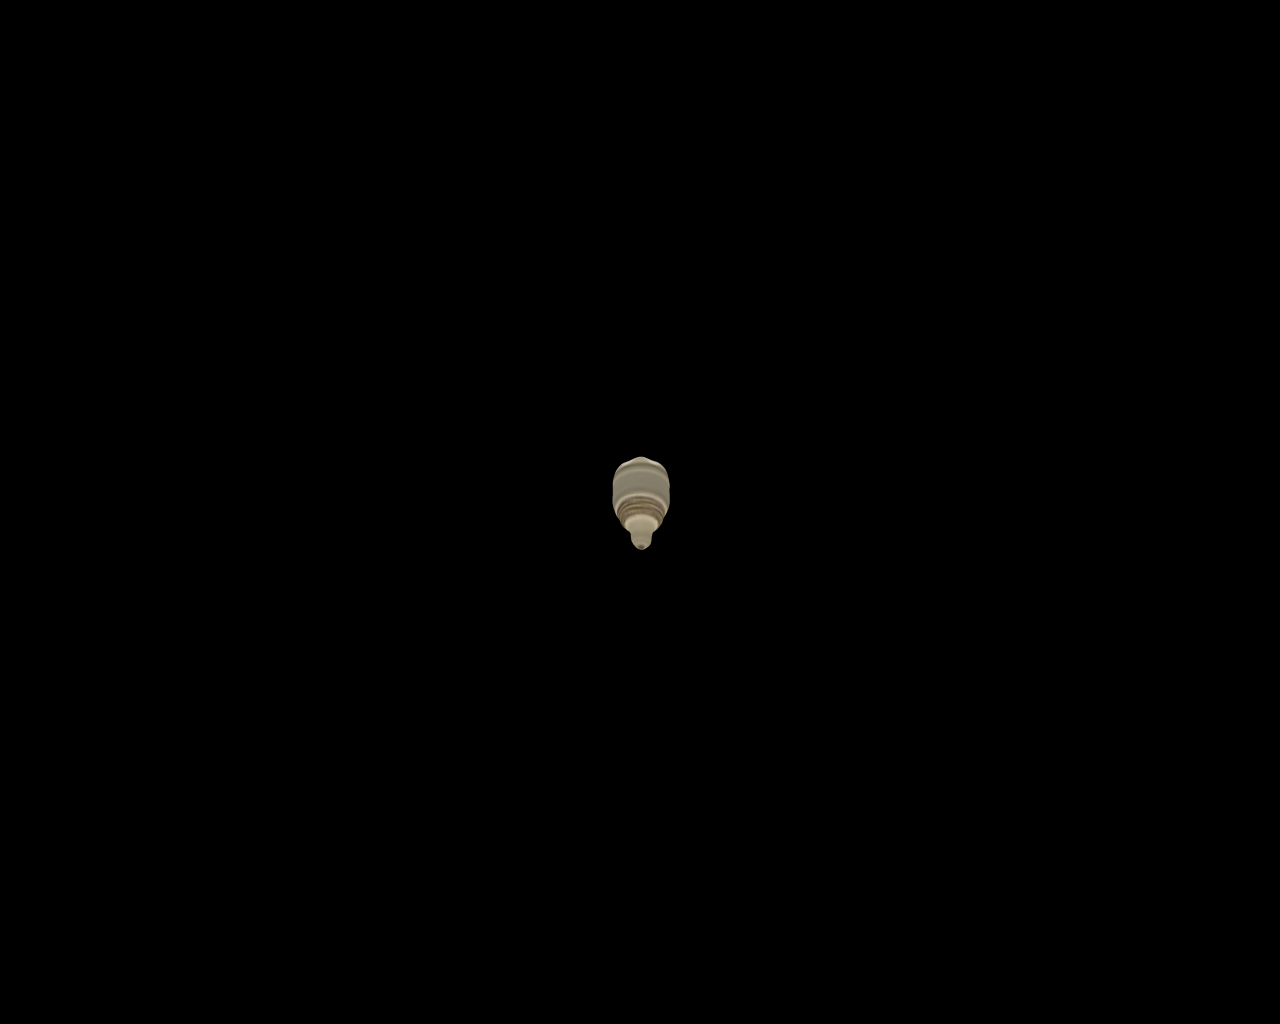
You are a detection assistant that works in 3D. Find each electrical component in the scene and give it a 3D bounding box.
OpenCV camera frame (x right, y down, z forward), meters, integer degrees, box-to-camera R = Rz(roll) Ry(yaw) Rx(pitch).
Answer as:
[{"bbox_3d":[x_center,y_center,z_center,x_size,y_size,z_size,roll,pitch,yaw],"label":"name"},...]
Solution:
[{"bbox_3d":[0.001,-0.003,0.650,0.035,0.061,0.035,0,-39,0],"label":"electrical component"}]
